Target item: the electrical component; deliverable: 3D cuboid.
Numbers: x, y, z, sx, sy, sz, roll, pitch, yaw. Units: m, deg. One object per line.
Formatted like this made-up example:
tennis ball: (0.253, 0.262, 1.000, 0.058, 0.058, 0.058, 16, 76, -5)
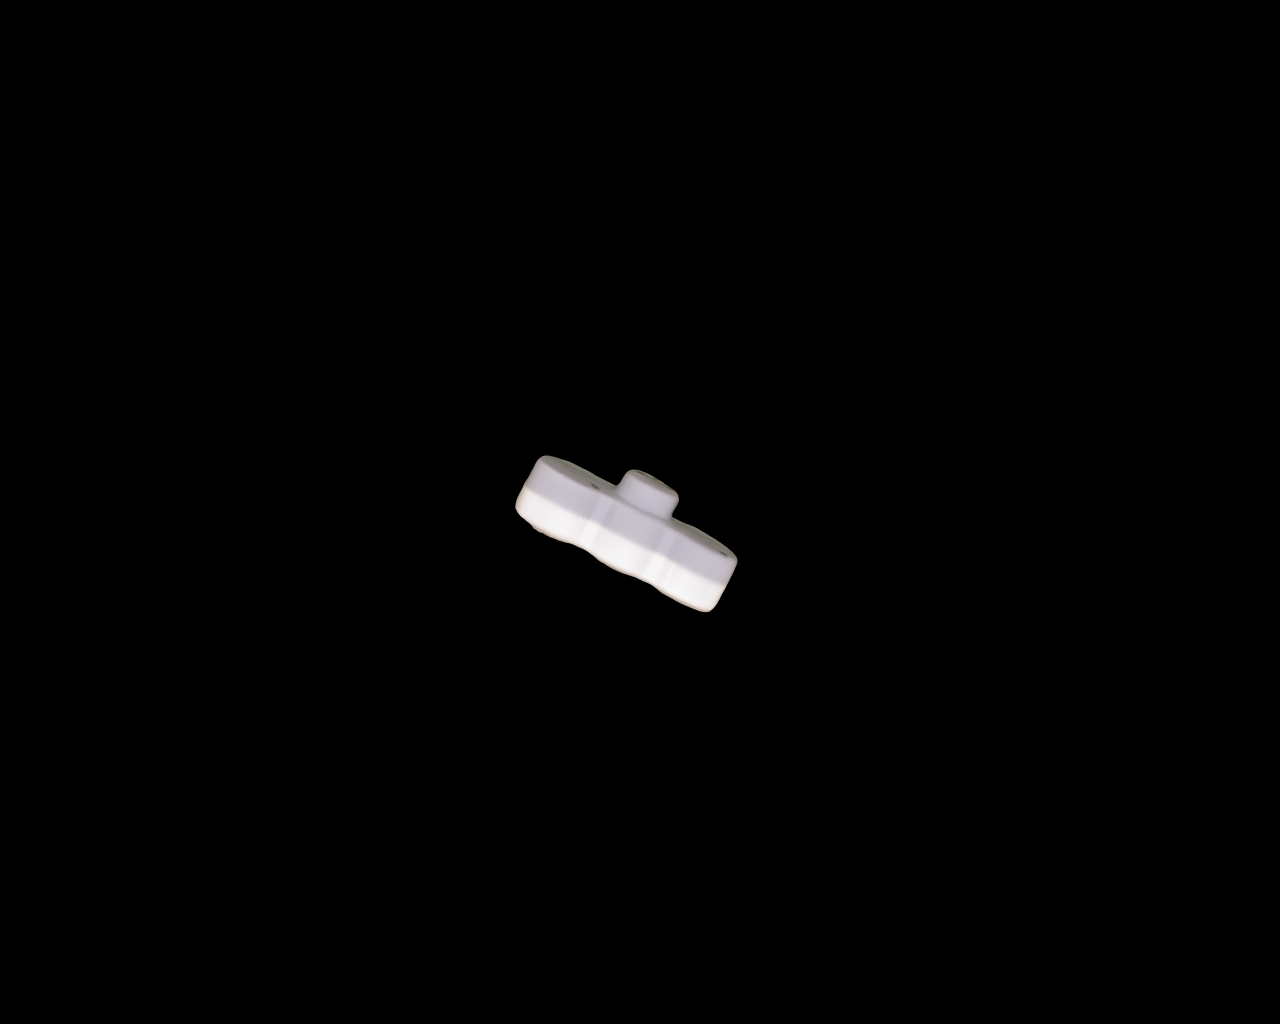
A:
electrical component: (0.001, -0.003, 0.650, 0.138, 0.073, 0.052, 28, 7, -4)
